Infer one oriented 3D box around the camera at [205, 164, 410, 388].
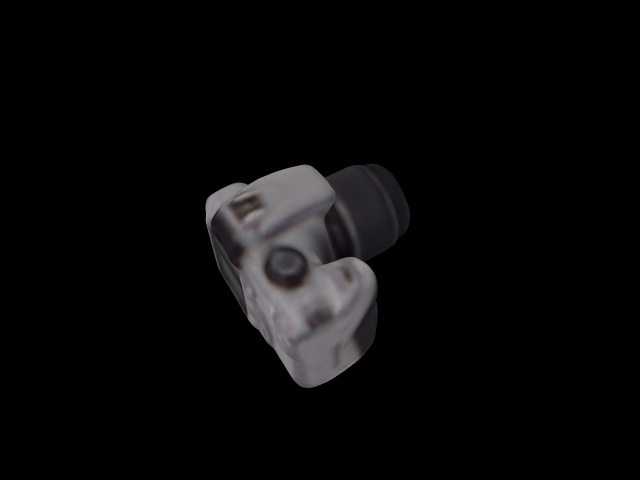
[{"bbox_3d":[0.004,0.001,0.400,0.137,0.101,0.143,-27,57,-19],"label":"camera"}]
